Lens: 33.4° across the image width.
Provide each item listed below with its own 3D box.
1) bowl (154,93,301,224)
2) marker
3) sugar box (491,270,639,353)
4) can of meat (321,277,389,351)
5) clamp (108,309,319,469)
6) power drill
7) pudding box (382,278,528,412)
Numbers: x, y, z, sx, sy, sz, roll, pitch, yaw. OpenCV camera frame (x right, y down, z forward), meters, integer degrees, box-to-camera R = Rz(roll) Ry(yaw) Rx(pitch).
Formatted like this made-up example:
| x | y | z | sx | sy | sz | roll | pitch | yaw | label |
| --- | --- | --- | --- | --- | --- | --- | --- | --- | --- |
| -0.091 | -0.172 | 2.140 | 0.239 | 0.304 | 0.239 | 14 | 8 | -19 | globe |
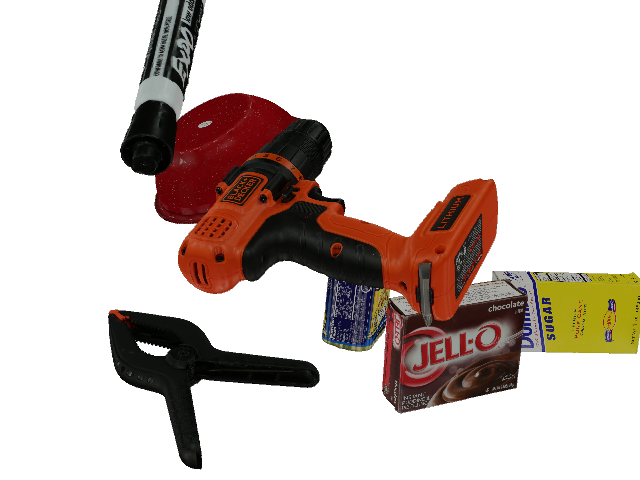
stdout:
| x | y | z | sx | sy | sz | roll | pitch | yaw | label |
| --- | --- | --- | --- | --- | --- | --- | --- | --- | --- |
| -0.091 | -0.086 | 0.969 | 0.162 | 0.055 | 0.162 | -21 | 32 | 13 | bowl |
| -0.059 | -0.067 | 0.415 | 0.020 | 0.020 | 0.121 | 0 | 43 | 2 | marker |
| 0.292 | 0.086 | 1.275 | 0.176 | 0.093 | 0.048 | 0 | 18 | -4 | sugar box |
| 0.038 | 0.057 | 1.082 | 0.057 | 0.084 | 0.102 | 10 | 14 | 15 | can of meat |
| -0.116 | 0.117 | 0.995 | 0.164 | 0.036 | 0.210 | -23 | 42 | -37 | clamp |
| 0.021 | -0.018 | 0.726 | 0.188 | 0.057 | 0.184 | 10 | 41 | 24 | power drill |
| 0.108 | 0.084 | 0.863 | 0.113 | 0.090 | 0.039 | -10 | 29 | -21 | pudding box |
